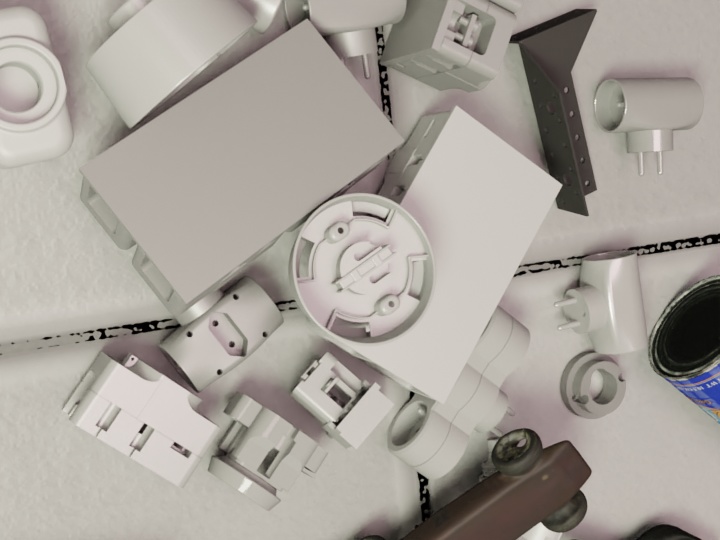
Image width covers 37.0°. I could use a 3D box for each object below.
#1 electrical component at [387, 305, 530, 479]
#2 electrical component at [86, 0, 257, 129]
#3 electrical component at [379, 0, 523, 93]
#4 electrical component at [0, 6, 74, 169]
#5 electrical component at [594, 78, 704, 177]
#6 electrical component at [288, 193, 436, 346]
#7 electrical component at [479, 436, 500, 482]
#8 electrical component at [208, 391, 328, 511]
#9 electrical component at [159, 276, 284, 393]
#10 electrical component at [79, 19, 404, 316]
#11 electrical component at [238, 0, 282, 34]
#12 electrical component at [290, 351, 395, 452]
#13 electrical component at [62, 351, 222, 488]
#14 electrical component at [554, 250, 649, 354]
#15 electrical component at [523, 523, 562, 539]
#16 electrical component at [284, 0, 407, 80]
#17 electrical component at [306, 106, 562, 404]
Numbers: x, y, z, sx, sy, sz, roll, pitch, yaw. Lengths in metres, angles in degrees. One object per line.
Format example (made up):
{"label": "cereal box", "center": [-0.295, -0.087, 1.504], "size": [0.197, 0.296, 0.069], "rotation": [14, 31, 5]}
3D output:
{"label": "electrical component", "center": [0.087, 0.099, 0.820], "size": [0.074, 0.052, 0.138], "rotation": [37, 80, -20]}
{"label": "electrical component", "center": [-0.126, -0.148, 0.688], "size": [0.108, 0.108, 0.060], "rotation": [-43, 102, -15]}
{"label": "electrical component", "center": [0.082, -0.211, 0.778], "size": [0.062, 0.089, 0.150], "rotation": [21, 85, -23]}
{"label": "electrical component", "center": [-0.217, -0.114, 0.675], "size": [0.054, 0.059, 0.095], "rotation": [-16, 99, -21]}
{"label": "electrical component", "center": [0.235, -0.116, 0.873], "size": [0.077, 0.043, 0.079], "rotation": [-5, 95, -22]}
{"label": "electrical component", "center": [0.000, 0.000, 0.706], "size": [0.099, 0.064, 0.099], "rotation": [1, 87, -13]}
{"label": "electrical component", "center": [0.110, 0.161, 0.843], "size": [0.035, 0.035, 0.061], "rotation": [-11, 95, -22]}
{"label": "electrical component", "center": [-0.070, 0.131, 0.754], "size": [0.078, 0.058, 0.057], "rotation": [38, 76, -20]}
{"label": "electrical component", "center": [-0.106, 0.030, 0.740], "size": [0.077, 0.043, 0.079], "rotation": [-40, 100, -16]}
{"label": "electrical component", "center": [-0.079, -0.067, 0.715], "size": [0.186, 0.060, 0.105], "rotation": [-38, 90, -22]}
{"label": "electrical component", "center": [-0.087, -0.195, 0.736], "size": [0.065, 0.044, 0.044], "rotation": [22, 85, -18]}
{"label": "electrical component", "center": [-0.015, 0.093, 0.769], "size": [0.064, 0.081, 0.042], "rotation": [42, 76, 3]}
{"label": "electrical component", "center": [-0.144, 0.096, 0.724], "size": [0.089, 0.050, 0.055], "rotation": [37, 80, -21]}
{"label": "electrical component", "center": [0.191, 0.029, 0.864], "size": [0.079, 0.043, 0.077], "rotation": [-12, 98, -22]}
{"label": "electrical component", "center": [0.149, 0.195, 0.860], "size": [0.040, 0.040, 0.046], "rotation": [24, 89, -22]}
{"label": "electrical component", "center": [-0.008, -0.174, 0.768], "size": [0.077, 0.043, 0.079], "rotation": [-16, 107, -24]}
{"label": "electrical component", "center": [0.053, -0.012, 0.794], "size": [0.105, 0.060, 0.186], "rotation": [33, 81, -21]}
